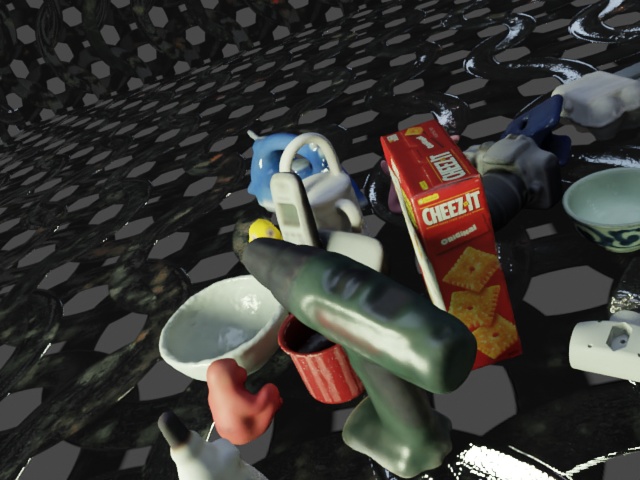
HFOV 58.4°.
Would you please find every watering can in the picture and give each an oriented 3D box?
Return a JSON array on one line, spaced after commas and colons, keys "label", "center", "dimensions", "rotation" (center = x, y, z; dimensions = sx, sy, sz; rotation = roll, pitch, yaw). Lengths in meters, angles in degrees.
[{"label": "watering can", "center": [-0.005, -0.059, 0.817], "dimensions": [0.172, 0.194, 0.101], "rotation": [2, 37, 37]}]

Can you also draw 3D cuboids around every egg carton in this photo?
[{"label": "egg carton", "center": [0.439, -0.215, 0.911], "dimensions": [0.107, 0.069, 0.150], "rotation": [-23, 29, -3]}]

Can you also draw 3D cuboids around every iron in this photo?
[{"label": "iron", "center": [-0.030, -0.128, 1.005], "dimensions": [0.257, 0.142, 0.119], "rotation": [11, 43, 44]}]

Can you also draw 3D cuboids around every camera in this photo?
[{"label": "camera", "center": [0.235, -0.077, 0.784], "dimensions": [0.137, 0.101, 0.142], "rotation": [-39, 33, -29]}]

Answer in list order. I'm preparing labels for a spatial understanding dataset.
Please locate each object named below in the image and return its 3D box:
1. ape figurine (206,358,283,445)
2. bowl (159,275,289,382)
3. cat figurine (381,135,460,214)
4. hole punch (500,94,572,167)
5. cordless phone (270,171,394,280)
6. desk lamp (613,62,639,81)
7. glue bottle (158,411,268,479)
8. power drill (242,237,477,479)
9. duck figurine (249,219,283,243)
[{"label": "ape figurine", "center": [-0.089, 0.163, 0.606], "dimensions": [0.077, 0.092, 0.076], "rotation": [6, 40, 40]}, {"label": "bowl", "center": [-0.107, 0.120, 0.708], "dimensions": [0.167, 0.075, 0.167], "rotation": [-16, 29, 10]}, {"label": "cat figurine", "center": [0.156, -0.112, 0.877], "dimensions": [0.127, 0.118, 0.067], "rotation": [-11, 31, 19]}, {"label": "hole punch", "center": [0.325, -0.162, 0.876], "dimensions": [0.100, 0.091, 0.109], "rotation": [-4, 34, 29]}, {"label": "cordless phone", "center": [0.007, 0.003, 0.715], "dimensions": [0.147, 0.185, 0.094], "rotation": [5, 39, 39]}, {"label": "desk lamp", "center": [0.565, -0.368, 0.934], "dimensions": [0.203, 0.214, 0.117], "rotation": [-23, 29, -3]}, {"label": "glue bottle", "center": [-0.084, 0.198, 0.459], "dimensions": [0.078, 0.173, 0.037], "rotation": [-37, 33, -26]}, {"label": "power drill", "center": [0.037, 0.101, 0.504], "dimensions": [0.228, 0.209, 0.076], "rotation": [13, 44, 46]}, {"label": "duck figurine", "center": [-0.077, 0.006, 0.867], "dimensions": [0.077, 0.086, 0.104], "rotation": [-20, 29, 4]}]
